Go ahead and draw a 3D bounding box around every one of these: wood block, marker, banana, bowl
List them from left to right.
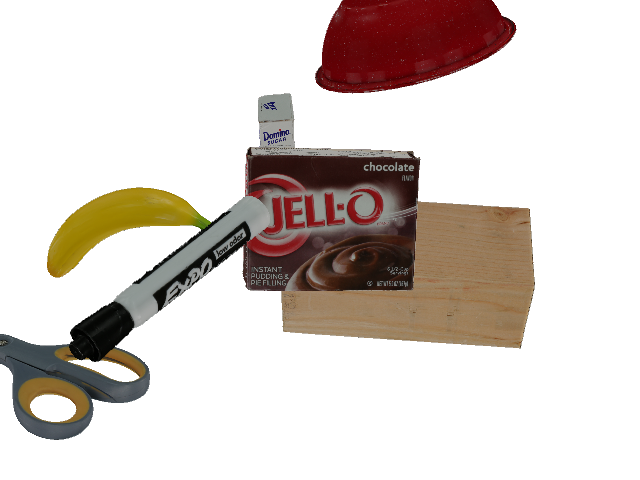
[{"bbox_3d":[-0.196,-0.011,1.012,0.198,0.069,0.037,-13,18,27],"label":"banana"},{"bbox_3d":[-0.069,0.017,0.496,0.020,0.020,0.120,0,31,46],"label":"marker"},{"bbox_3d":[0.073,0.027,0.923,0.206,0.090,0.090,3,-42,4],"label":"wood block"},{"bbox_3d":[0.066,-0.170,0.830,0.162,0.055,0.162,-15,24,6],"label":"bowl"}]

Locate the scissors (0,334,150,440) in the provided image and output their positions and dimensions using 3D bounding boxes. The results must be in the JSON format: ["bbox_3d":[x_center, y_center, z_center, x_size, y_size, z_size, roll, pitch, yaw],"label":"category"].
[{"bbox_3d":[-0.213,0.084,0.704,0.202,0.016,0.096,9,31,13],"label":"scissors"}]

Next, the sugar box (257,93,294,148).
[{"bbox_3d":[-0.048,-0.073,1.241,0.048,0.176,0.093,-6,26,-1],"label":"sugar box"}]

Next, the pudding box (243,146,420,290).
[{"bbox_3d":[0.006,-0.015,0.701,0.113,0.090,0.039,0,17,-6],"label":"pudding box"}]
